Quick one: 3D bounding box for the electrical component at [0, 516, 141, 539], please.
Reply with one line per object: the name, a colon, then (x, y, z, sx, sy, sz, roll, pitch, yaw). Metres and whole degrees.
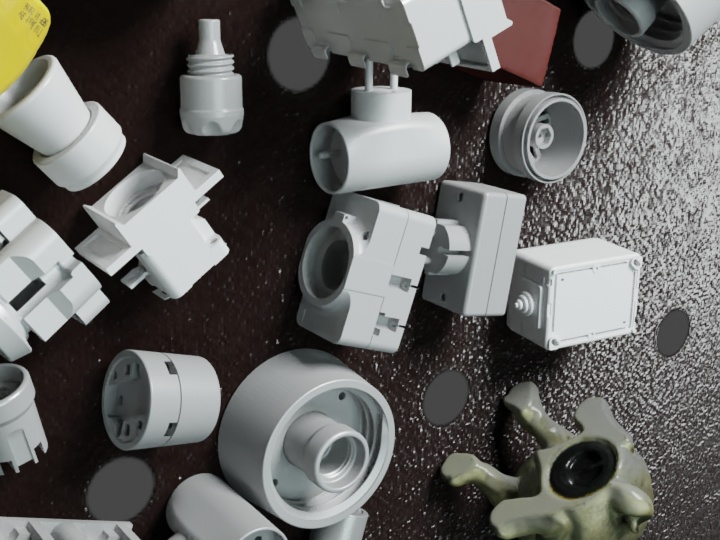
electrical component: (-0.189, 0.238, 0.599, 0.105, 0.060, 0.186, 13, 96, -38)

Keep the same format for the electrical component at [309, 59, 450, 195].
electrical component: (0.013, -0.089, 0.655, 0.077, 0.043, 0.079, -11, 110, -34)

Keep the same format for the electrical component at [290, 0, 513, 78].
electrical component: (0.016, -0.146, 0.589, 0.063, 0.121, 0.078, -34, 122, -20)

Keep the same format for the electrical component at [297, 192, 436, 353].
electrical component: (0.000, 0.000, 0.669, 0.056, 0.050, 0.089, 13, 96, -39)

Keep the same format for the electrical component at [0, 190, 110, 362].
electrical component: (-0.173, 0.008, 0.540, 0.057, 0.058, 0.078, -47, 126, -19)

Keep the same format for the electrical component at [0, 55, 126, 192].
electrical component: (-0.151, -0.072, 0.538, 0.045, 0.045, 0.055, -50, 127, -13)

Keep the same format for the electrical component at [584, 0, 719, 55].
electrical component: (0.190, -0.190, 0.717, 0.060, 0.108, 0.108, -50, 127, -6)

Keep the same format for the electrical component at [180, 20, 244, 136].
electrical component: (-0.081, -0.105, 0.586, 0.035, 0.035, 0.061, -10, 108, -34)

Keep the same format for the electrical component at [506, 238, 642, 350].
electrical component: (0.147, 0.016, 0.780, 0.096, 0.061, 0.061, -9, 110, -26)

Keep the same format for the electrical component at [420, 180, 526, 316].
electrical component: (0.061, -0.015, 0.711, 0.076, 0.047, 0.083, 1, 104, -36)

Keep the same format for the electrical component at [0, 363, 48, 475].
electrical component: (-0.187, 0.079, 0.564, 0.040, 0.040, 0.046, -27, 125, -27)

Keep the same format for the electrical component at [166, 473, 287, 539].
electrical component: (-0.093, 0.167, 0.636, 0.079, 0.077, 0.044, -37, 123, -21)

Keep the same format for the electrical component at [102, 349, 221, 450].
electrical component: (-0.112, 0.073, 0.608, 0.047, 0.055, 0.055, 5, 101, -41)

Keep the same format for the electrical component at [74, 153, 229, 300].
electrical component: (-0.109, -0.022, 0.588, 0.081, 0.042, 0.063, -44, 129, -16)

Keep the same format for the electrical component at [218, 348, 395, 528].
electrical component: (-0.028, 0.110, 0.677, 0.108, 0.060, 0.108, -12, 111, -33)

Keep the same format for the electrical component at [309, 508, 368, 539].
electrical component: (-0.018, 0.187, 0.722, 0.044, 0.044, 0.065, 15, 90, -38)
